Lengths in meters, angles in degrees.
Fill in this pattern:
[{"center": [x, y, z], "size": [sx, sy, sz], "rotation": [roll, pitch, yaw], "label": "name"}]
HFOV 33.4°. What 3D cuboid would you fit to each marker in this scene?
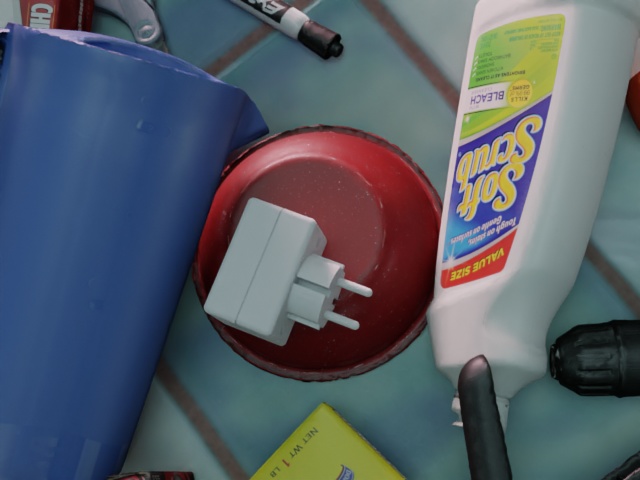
[{"center": [-0.036, -0.151, 0.688], "size": [0.121, 0.020, 0.020], "rotation": [34, 84, 14], "label": "marker"}]

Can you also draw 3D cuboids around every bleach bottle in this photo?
[{"center": [0.115, -0.017, 0.598], "size": [0.103, 0.068, 0.251], "rotation": [-1, 74, 51], "label": "bleach bottle"}]

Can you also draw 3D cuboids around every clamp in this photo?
[{"center": [0.114, 0.153, 0.541], "size": [0.120, 0.039, 0.171], "rotation": [12, 88, 7], "label": "clamp"}]

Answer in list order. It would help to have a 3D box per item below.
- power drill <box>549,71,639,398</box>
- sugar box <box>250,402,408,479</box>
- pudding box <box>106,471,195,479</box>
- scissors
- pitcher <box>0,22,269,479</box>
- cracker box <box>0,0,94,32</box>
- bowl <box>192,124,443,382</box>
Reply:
[{"center": [0.217, -0.003, 0.599], "size": [0.184, 0.057, 0.187], "rotation": [-3, 79, 5], "label": "power drill"}, {"center": [0.036, 0.183, 0.587], "size": [0.176, 0.048, 0.093], "rotation": [41, 86, 16], "label": "sugar box"}, {"center": [-0.085, 0.184, 0.582], "size": [0.039, 0.090, 0.113], "rotation": [-13, 76, 7], "label": "pudding box"}, {"center": [-0.132, -0.137, 0.701], "size": [0.096, 0.016, 0.202], "rotation": [-10, 76, 7], "label": "scissors"}, {"center": [-0.143, 0.007, 0.585], "size": [0.149, 0.144, 0.243], "rotation": [20, 97, 25], "label": "pitcher"}, {"center": [-0.257, -0.126, 0.679], "size": [0.214, 0.072, 0.164], "rotation": [5, 88, 9], "label": "cracker box"}, {"center": [-0.004, 0.001, 0.630], "size": [0.162, 0.055, 0.162], "rotation": [-2, 77, 8], "label": "bowl"}]
